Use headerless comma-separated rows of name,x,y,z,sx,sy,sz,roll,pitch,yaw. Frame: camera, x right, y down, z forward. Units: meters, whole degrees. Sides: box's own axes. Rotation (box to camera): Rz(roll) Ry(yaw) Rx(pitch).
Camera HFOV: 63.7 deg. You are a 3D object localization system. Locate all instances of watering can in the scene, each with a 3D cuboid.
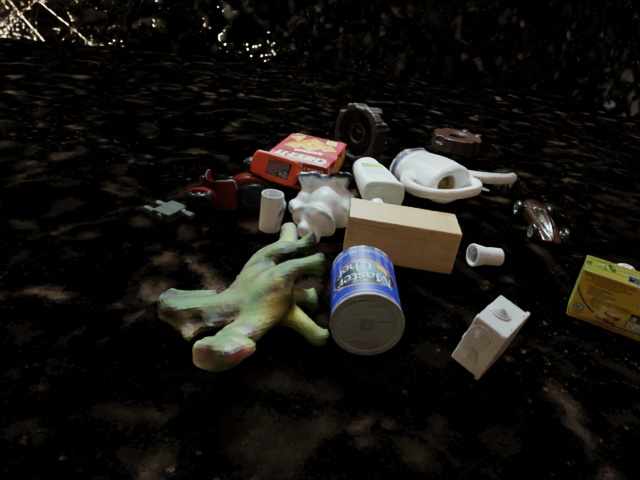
watering can,0.328,-0.164,1.326,0.350,0.102,0.227,-12,33,-35

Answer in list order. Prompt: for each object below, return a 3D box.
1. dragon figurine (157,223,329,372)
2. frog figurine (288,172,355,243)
dragon figurine,-0.118,0.066,0.766,0.243,0.120,0.416,-6,21,-11
frog figurine,0.003,-0.053,1.052,0.137,0.120,0.163,13,61,-10
